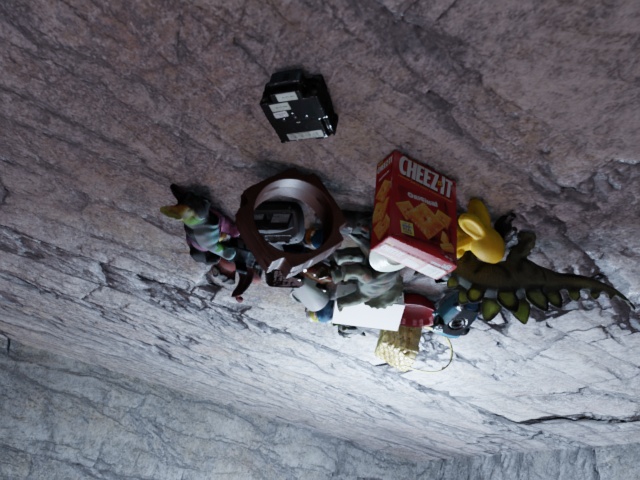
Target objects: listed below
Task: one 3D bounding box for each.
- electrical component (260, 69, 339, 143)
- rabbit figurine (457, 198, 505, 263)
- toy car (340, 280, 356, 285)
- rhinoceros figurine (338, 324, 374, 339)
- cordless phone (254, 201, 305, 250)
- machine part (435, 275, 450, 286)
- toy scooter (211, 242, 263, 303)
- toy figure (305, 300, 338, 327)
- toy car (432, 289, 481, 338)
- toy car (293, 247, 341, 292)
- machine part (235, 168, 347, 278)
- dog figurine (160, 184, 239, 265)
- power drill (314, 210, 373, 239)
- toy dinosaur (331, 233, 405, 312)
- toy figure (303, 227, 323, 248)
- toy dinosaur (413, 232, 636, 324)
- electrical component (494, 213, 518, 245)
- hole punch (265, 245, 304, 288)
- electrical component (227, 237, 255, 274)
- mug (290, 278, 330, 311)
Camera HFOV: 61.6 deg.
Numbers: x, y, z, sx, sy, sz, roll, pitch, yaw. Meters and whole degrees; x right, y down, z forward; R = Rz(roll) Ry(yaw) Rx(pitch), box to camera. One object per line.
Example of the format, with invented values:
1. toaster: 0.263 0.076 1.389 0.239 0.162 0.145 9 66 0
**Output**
1. electrical component: -0.039 -0.241 0.966 0.115 0.058 0.134 -3 146 18
2. rabbit figurine: 0.323 -0.011 1.179 0.173 0.122 0.162 20 131 23
3. toy car: 0.102 0.168 1.595 0.074 0.056 0.201 4 149 11
4. rhinoceros figurine: 0.125 0.269 1.748 0.112 0.073 0.190 21 147 -38
5. cordless phone: -0.099 -0.010 1.324 0.147 0.089 0.184 0 145 16
6. machine part: 0.321 0.085 1.413 0.084 0.039 0.138 -9 147 43
7. toy scooter: -0.241 0.097 1.507 0.075 0.135 0.183 -17 138 40
8. toy figure: 0.020 0.222 1.652 0.089 0.082 0.180 26 161 -27
9. toy car: 0.379 0.193 1.503 0.109 0.103 0.161 16 124 -19
10. toy car: -0.004 0.083 1.418 0.053 0.089 0.202 26 176 35
11. machine part: -0.063 -0.036 1.140 0.201 0.201 0.087 57 155 10
12. dog figurine: -0.312 -0.040 1.338 0.192 0.108 0.219 -15 137 40
13. power drill: 0.124 -0.056 1.200 0.232 0.086 0.207 19 144 -17
14. toy dinosaur: 0.132 0.077 1.316 0.192 0.131 0.404 -11 159 -10
15. toy figure: -0.003 -0.002 1.319 0.064 0.058 0.154 68 164 -12
16. toy dinosaur: 0.445 0.089 1.227 0.472 0.198 0.105 -2 150 22
17. electrical component: 0.407 -0.018 1.190 0.021 0.063 0.094 12 150 -9
18. hole punch: -0.090 0.060 1.465 0.142 0.092 0.115 4 117 16
19. electrical component: -0.206 0.039 1.411 0.075 0.119 0.047 16 110 -15
20. mug: -0.041 0.150 1.594 0.110 0.081 0.107 -12 132 32
